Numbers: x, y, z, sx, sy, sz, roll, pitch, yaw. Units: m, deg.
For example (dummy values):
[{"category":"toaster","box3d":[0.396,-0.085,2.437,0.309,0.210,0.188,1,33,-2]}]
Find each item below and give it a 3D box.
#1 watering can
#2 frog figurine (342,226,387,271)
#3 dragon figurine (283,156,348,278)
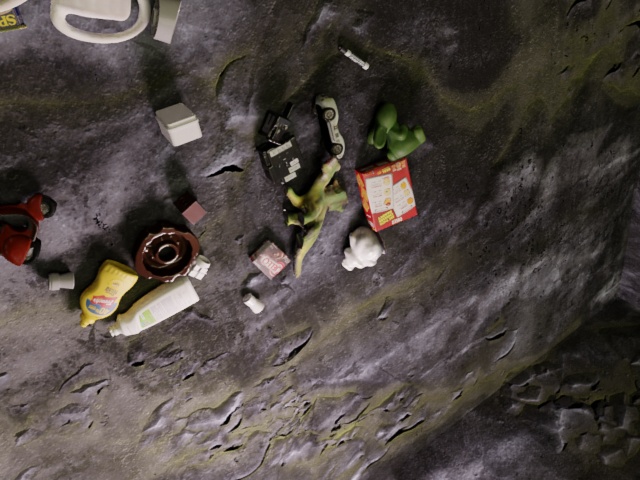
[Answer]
[{"category":"watering can","box3d":[-0.494,-0.513,1.021,0.350,0.105,0.221,-11,121,-45]},{"category":"frog figurine","box3d":[0.140,0.033,1.773,0.160,0.123,0.137,-32,96,-5]},{"category":"dragon figurine","box3d":[0.005,-0.082,1.632,0.245,0.124,0.400,-25,135,-32]}]
